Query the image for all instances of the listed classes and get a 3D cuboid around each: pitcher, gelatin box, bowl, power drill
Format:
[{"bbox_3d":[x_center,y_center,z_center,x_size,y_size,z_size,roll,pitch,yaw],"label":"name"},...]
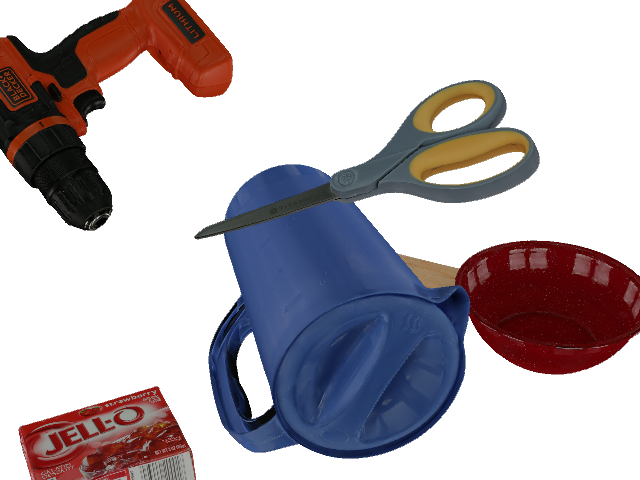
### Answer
[{"bbox_3d":[-0.006,0.044,0.793,0.149,0.145,0.243,3,26,-20],"label":"pitcher"},{"bbox_3d":[-0.126,0.125,0.626,0.089,0.030,0.073,-14,27,-18],"label":"gelatin box"},{"bbox_3d":[0.191,0.063,0.891,0.162,0.055,0.162,1,31,-1],"label":"bowl"},{"bbox_3d":[-0.162,-0.112,0.814,0.187,0.184,0.057,-31,-16,-29],"label":"power drill"}]

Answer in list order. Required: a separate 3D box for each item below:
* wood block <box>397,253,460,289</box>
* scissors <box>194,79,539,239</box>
[{"bbox_3d":[0.044,0.063,1.106,0.206,0.091,0.090,14,23,17],"label":"wood block"},{"bbox_3d":[0.026,-0.047,0.622,0.202,0.096,0.016,-6,-42,20],"label":"scissors"}]
